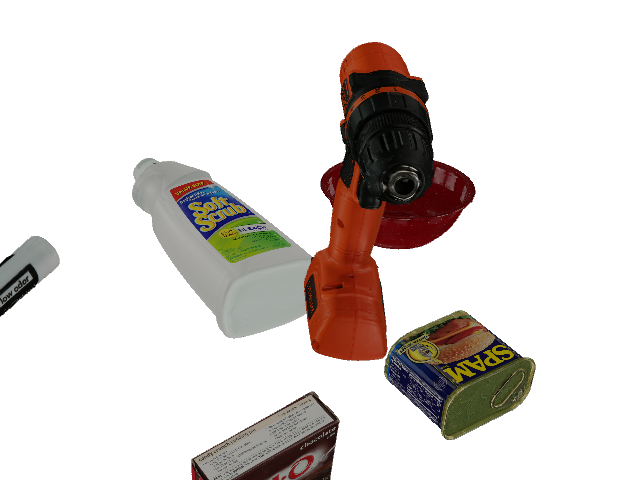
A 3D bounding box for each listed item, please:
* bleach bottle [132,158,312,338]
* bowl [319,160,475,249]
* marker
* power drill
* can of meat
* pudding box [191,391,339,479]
[{"bbox_3d":[-0.109,-0.009,0.981,0.102,0.068,0.251,-15,37,-33],"label":"bleach bottle"},{"bbox_3d":[0.079,-0.035,1.123,0.162,0.055,0.162,2,27,-1],"label":"bowl"},{"bbox_3d":[-0.162,0.040,0.470,0.020,0.020,0.121,0,35,39],"label":"marker"},{"bbox_3d":[0.032,-0.017,0.695,0.057,0.188,0.184,8,29,-6],"label":"power drill"},{"bbox_3d":[0.118,0.112,0.917,0.101,0.057,0.084,-19,41,-31],"label":"can of meat"},{"bbox_3d":[-0.042,0.174,0.803,0.113,0.090,0.039,-28,56,-28],"label":"pudding box"}]
